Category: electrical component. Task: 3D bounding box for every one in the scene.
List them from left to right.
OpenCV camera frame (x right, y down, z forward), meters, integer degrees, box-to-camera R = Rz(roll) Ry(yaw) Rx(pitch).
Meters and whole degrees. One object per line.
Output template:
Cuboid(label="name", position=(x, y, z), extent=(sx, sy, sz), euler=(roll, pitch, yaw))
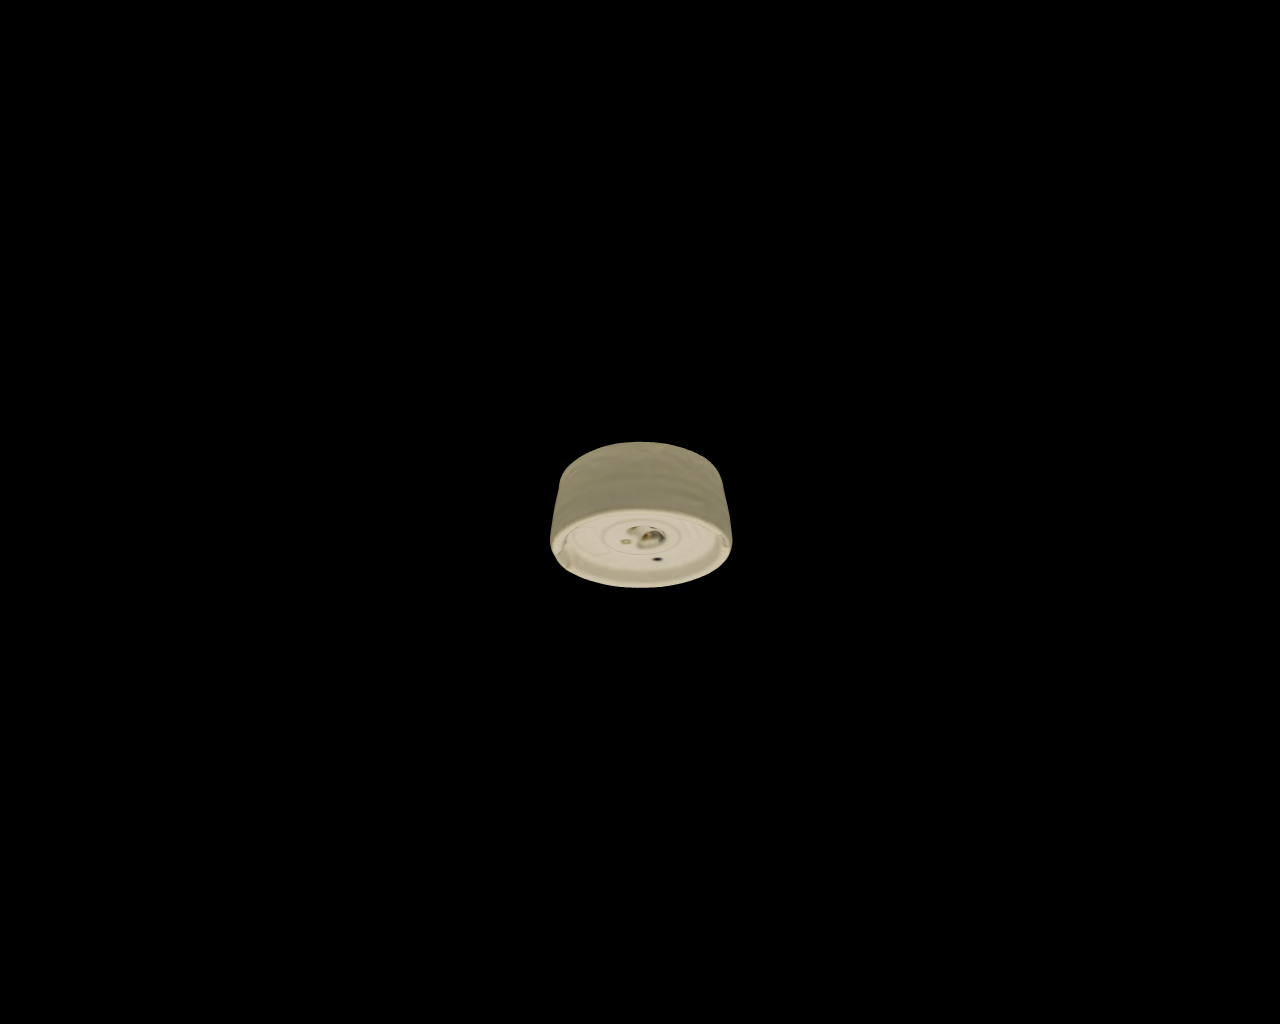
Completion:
Cuboid(label="electrical component", position=(0.001, -0.003, 0.650), extent=(0.108, 0.060, 0.108), euler=(0, -28, 0))
